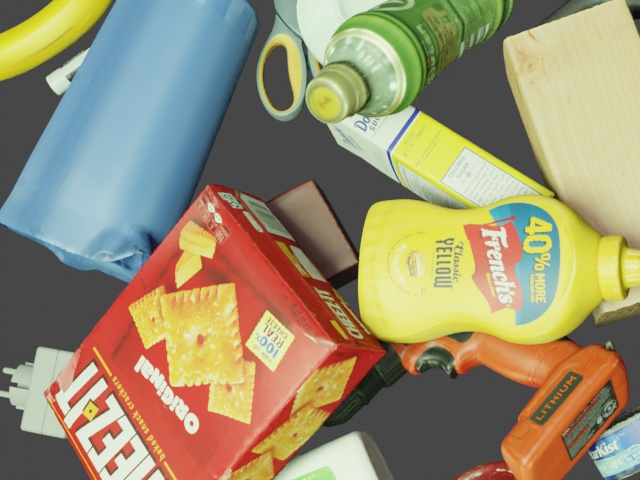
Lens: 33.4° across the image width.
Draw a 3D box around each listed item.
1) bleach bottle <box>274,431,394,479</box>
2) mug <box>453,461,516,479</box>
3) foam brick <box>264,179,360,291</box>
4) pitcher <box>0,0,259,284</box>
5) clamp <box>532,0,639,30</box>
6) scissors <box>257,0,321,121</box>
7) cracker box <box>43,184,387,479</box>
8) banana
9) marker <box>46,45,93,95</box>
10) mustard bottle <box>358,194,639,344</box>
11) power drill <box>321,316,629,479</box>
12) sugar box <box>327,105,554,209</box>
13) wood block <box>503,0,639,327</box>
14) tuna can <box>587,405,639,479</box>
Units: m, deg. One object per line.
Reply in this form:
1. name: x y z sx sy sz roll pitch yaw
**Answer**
1. bleach bottle: -0.059 0.236 0.785 0.251 0.068 0.102 -28 74 8
2. mug: 0.127 0.206 0.734 0.093 0.117 0.081 -24 108 41
3. foam brick: -0.005 0.001 0.820 0.051 0.053 0.078 -31 76 5
4. pitcher: -0.149 -0.092 0.838 0.149 0.145 0.243 23 82 3
5. clamp: 0.213 -0.212 0.817 0.171 0.039 0.120 -15 83 11
6. scissors: -0.010 -0.196 0.875 0.096 0.016 0.202 1 81 11
7. cracker box: -0.081 0.093 0.741 0.214 0.072 0.164 -50 57 16
8. banana: -0.241 -0.185 0.916 0.198 0.037 0.070 -38 57 2
9. marker: -0.178 -0.165 0.905 0.121 0.020 0.020 -35 75 5
10. mustard bottle: 0.121 0.019 0.693 0.192 0.058 0.096 -2 76 27
11. power drill: 0.098 0.092 0.732 0.184 0.057 0.188 -45 48 -11
12. sugar box: 0.087 -0.055 0.788 0.176 0.093 0.048 37 87 15
13. wood block: 0.207 -0.052 0.762 0.091 0.090 0.206 -19 76 8
14. tuna can: 0.224 0.131 0.728 0.086 0.086 0.034 -31 77 5
